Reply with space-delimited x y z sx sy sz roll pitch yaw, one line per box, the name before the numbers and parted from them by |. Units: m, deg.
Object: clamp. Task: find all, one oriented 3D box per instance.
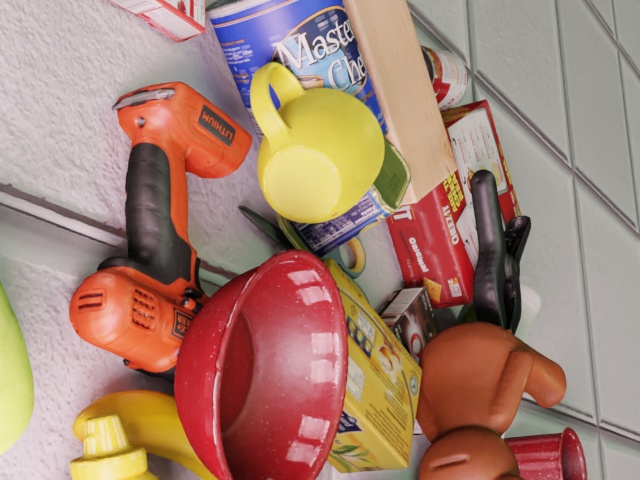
clamp | 0.180 0.027 1.052 0.120 0.039 0.171 22 66 -49

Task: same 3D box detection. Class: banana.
banana | -0.083 0.135 0.675 0.197 0.037 0.069 45 18 -40

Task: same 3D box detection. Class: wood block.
wood block | 0.036 -0.137 0.938 0.090 0.090 0.206 -37 113 -51

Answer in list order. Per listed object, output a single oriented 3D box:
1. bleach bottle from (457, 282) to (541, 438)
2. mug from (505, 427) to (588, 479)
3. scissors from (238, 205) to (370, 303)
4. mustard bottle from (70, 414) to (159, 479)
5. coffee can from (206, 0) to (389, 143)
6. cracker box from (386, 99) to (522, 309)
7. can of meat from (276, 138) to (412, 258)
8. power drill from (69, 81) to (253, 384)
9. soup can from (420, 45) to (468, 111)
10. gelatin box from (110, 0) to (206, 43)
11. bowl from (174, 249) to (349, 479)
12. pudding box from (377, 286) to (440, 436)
bleach bottle | 0.157 0.158 1.051 0.068 0.103 0.250 25 48 -5
mug | 0.243 0.269 1.177 0.093 0.082 0.117 12 69 -59
scissors | -0.006 0.001 0.898 0.201 0.016 0.096 52 37 -40
mustard bottle | -0.102 0.190 0.573 0.058 0.096 0.191 -3 83 -60
coffee can | -0.017 -0.133 0.836 0.102 0.103 0.140 -49 123 -55
cracker box | 0.137 -0.042 1.112 0.213 0.072 0.164 -37 111 -58
can of meat | 0.022 -0.037 0.866 0.057 0.084 0.102 53 25 -12
power drill | -0.086 0.004 0.711 0.184 0.057 0.187 37 48 -55
soup can | 0.105 -0.167 1.101 0.102 0.069 0.068 -9 88 -62
gelatin box | -0.117 -0.191 0.754 0.089 0.030 0.073 25 58 -56
bowl | -0.041 0.084 0.657 0.161 0.055 0.162 -14 106 -60
pudding box | 0.084 0.112 0.993 0.089 0.039 0.113 -43 117 -56
